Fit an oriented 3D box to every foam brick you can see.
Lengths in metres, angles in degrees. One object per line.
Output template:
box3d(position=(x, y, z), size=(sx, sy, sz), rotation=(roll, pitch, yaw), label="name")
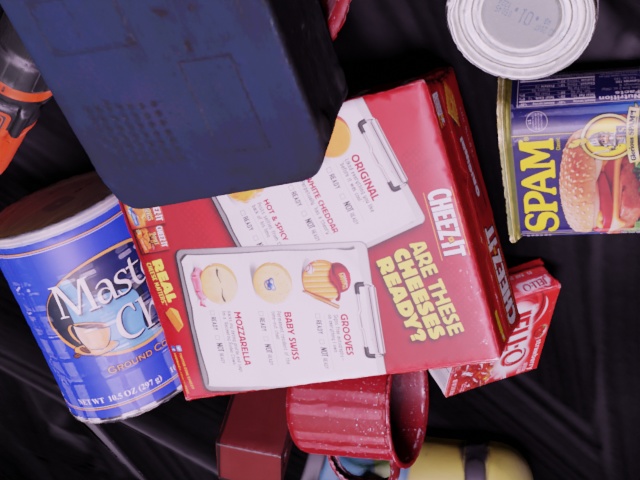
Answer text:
box3d(position=(-0.046, 0.147, 0.834), size=(0.051, 0.078, 0.053), rotation=(9, 137, 7), label="foam brick")

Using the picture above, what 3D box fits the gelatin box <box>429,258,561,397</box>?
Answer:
box3d(position=(0.115, 0.060, 0.709), size=(0.073, 0.030, 0.089), rotation=(-15, 139, -18), label="gelatin box")

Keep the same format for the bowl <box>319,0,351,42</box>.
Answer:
box3d(position=(-0.056, -0.160, 0.555), size=(0.162, 0.055, 0.162), rotation=(9, 135, 9), label="bowl")

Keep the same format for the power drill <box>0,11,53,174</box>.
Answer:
box3d(position=(-0.244, -0.131, 0.637), size=(0.187, 0.057, 0.185), rotation=(31, 134, -13), label="power drill")

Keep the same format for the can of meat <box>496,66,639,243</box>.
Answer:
box3d(position=(0.146, -0.048, 0.603), size=(0.084, 0.057, 0.102), rotation=(-2, 133, 15), label="can of meat")

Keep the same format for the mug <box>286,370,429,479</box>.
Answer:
box3d(position=(0.028, 0.128, 0.778), size=(0.082, 0.093, 0.117), rotation=(-1, 107, 23), label="mug")

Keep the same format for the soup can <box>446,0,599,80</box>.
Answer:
box3d(position=(0.098, -0.131, 0.503), size=(0.068, 0.102, 0.068), rotation=(9, 134, 9), label="soup can")

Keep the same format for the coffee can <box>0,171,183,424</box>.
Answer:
box3d(position=(-0.147, 0.036, 0.714), size=(0.103, 0.102, 0.140), rotation=(-10, 113, 25), label="coffee can")

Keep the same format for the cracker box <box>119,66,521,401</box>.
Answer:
box3d(position=(-0.004, 0.001, 0.648), size=(0.214, 0.072, 0.164), rotation=(-11, 103, 26), label="cracker box")
